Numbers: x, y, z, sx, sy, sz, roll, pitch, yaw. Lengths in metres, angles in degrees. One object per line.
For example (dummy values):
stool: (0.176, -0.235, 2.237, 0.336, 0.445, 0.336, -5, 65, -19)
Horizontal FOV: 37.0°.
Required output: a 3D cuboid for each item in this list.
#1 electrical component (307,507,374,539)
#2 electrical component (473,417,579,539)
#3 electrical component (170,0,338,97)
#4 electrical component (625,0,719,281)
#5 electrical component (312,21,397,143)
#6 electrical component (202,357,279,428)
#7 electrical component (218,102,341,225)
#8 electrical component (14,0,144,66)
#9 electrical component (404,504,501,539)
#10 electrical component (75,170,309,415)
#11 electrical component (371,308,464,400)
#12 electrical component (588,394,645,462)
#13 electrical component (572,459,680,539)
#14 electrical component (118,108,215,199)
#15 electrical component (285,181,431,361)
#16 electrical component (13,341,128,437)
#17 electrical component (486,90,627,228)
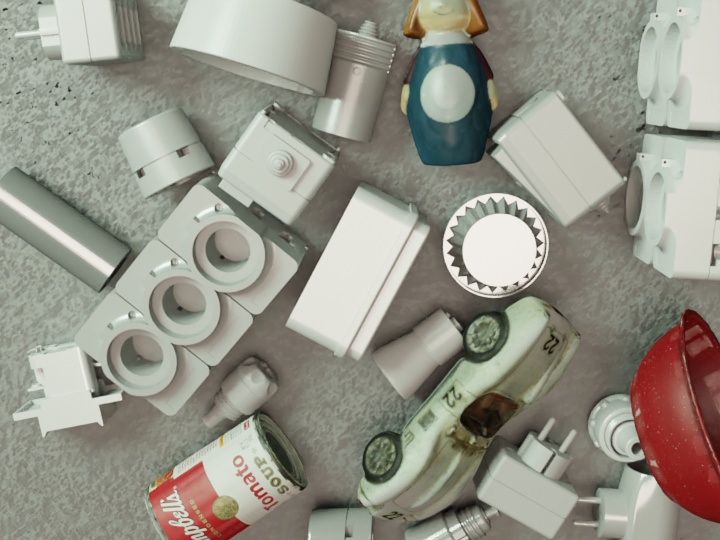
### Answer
electrical component: (-0.014, 0.206, 0.811, 0.047, 0.055, 0.055, 2, 100, 3)
electrical component: (0.133, 0.146, 0.803, 0.066, 0.047, 0.076, 30, 98, -5)
electrical component: (-0.067, -0.162, 0.722, 0.108, 0.108, 0.060, 17, 94, -3)
electrical component: (0.228, -0.093, 0.732, 0.060, 0.105, 0.186, 3, 100, -1)
electrical component: (-0.003, -0.134, 0.756, 0.043, 0.043, 0.081, 15, 100, -3)
electrical component: (-0.092, 0.095, 0.801, 0.061, 0.035, 0.035, -41, 98, 9)
electrical component: (-0.056, -0.071, 0.740, 0.062, 0.096, 0.061, 36, 102, -6)
electrical component: (-0.194, -0.162, 0.731, 0.076, 0.083, 0.047, -6, 100, 1)
electrical component: (0.070, 0.200, 0.816, 0.078, 0.040, 0.040, -31, 99, 5)
electrical component: (-0.120, 0.018, 0.764, 0.089, 0.061, 0.150, 39, 104, -6)
electrical component: (0.047, 0.059, 0.792, 0.065, 0.044, 0.044, -38, 98, 1)
electrical component: (0.197, 0.121, 0.791, 0.048, 0.062, 0.048, 0, 100, 0)
electrical component: (0.201, 0.184, 0.812, 0.079, 0.043, 0.077, 4, 100, -1)
electrical component: (-0.138, -0.083, 0.760, 0.055, 0.055, 0.047, -26, 95, 4)
electrical component: (0.000, 0.000, 0.762, 0.057, 0.078, 0.113, 28, 99, -2)
electrical component: (-0.214, 0.084, 0.795, 0.081, 0.042, 0.063, -12, 96, 1)
electrical component: (0.138, -0.072, 0.758, 0.061, 0.061, 0.096, -39, 98, 6)
